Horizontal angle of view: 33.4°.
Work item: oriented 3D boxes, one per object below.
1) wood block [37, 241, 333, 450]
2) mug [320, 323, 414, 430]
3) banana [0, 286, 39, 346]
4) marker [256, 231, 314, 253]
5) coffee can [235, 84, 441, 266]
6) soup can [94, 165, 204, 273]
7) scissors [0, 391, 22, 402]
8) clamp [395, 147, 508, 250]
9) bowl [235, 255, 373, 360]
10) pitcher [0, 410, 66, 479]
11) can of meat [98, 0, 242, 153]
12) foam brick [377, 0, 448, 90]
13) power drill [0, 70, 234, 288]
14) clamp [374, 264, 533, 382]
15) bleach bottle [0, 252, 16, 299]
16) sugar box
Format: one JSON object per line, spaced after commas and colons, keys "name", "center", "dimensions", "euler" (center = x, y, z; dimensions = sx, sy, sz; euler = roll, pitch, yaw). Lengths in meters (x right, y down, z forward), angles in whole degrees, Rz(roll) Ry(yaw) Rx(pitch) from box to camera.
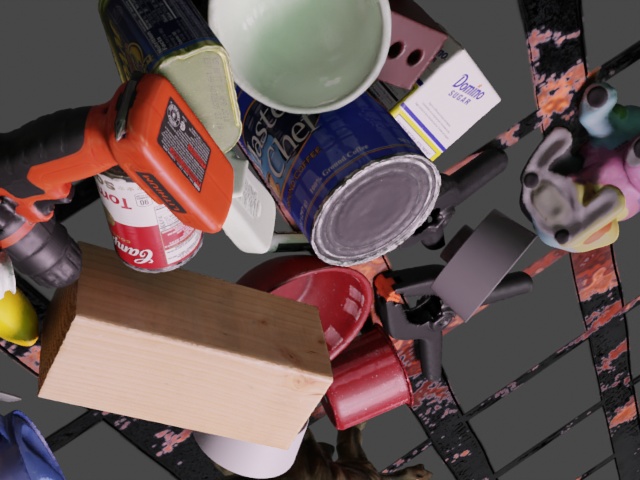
{"name": "wood block", "center": [-0.105, 0.085, 0.836], "dimensions": [0.205, 0.090, 0.091], "euler": [16, 123, -22]}
{"name": "mug", "center": [0.037, 0.143, 1.101], "dimensions": [0.081, 0.093, 0.117], "euler": [-22, 180, -10]}
{"name": "banana", "center": [-0.268, 0.038, 0.759], "dimensions": [0.070, 0.037, 0.197], "euler": [-31, 149, 29]}
{"name": "marker", "center": [-0.006, 0.001, 0.942], "dimensions": [0.120, 0.020, 0.020], "euler": [-1, 133, -39]}
{"name": "coffee can", "center": [0.006, -0.066, 0.766], "dimensions": [0.102, 0.140, 0.103], "euler": [-22, 143, -18]}
{"name": "soup can", "center": [-0.122, -0.034, 0.762], "dimensions": [0.068, 0.068, 0.102], "euler": [-24, 144, -16]}
{"name": "scissors", "center": [-0.328, 0.118, 0.820], "dimensions": [0.096, 0.016, 0.201], "euler": [-36, 145, 5]}
{"name": "clamp", "center": [0.108, -0.036, 0.948], "dimensions": [0.120, 0.039, 0.171], "euler": [-57, 162, 16]}
{"name": "bowl", "center": [-0.034, 0.065, 0.964], "dimensions": [0.162, 0.055, 0.162], "euler": [-22, 143, -18]}
{"name": "pitcher", "center": [-0.333, 0.243, 0.880], "dimensions": [0.242, 0.149, 0.145], "euler": [-26, 169, -7]}
{"name": "can of meat", "center": [-0.093, -0.108, 0.683], "dimensions": [0.057, 0.084, 0.102], "euler": [-25, 145, -13]}
{"name": "foam brick", "center": [0.042, -0.151, 0.772], "dimensions": [0.078, 0.051, 0.053], "euler": [9, 126, -45]}
{"name": "power drill", "center": [-0.153, -0.031, 0.670], "dimensions": [0.188, 0.057, 0.184], "euler": [-8, 145, 23]}
{"name": "clamp", "center": [0.118, 0.082, 1.124], "dimensions": [0.209, 0.036, 0.165], "euler": [15, 119, -46]}
{"name": "bleach bottle", "center": [-0.315, 0.038, 0.644], "dimensions": [0.250, 0.103, 0.068], "euler": [-12, 143, -24]}
{"name": "sugar box", "center": [0.056, -0.086, 0.868], "dimensions": [0.176, 0.048, 0.093], "euler": [-43, 147, 7]}
